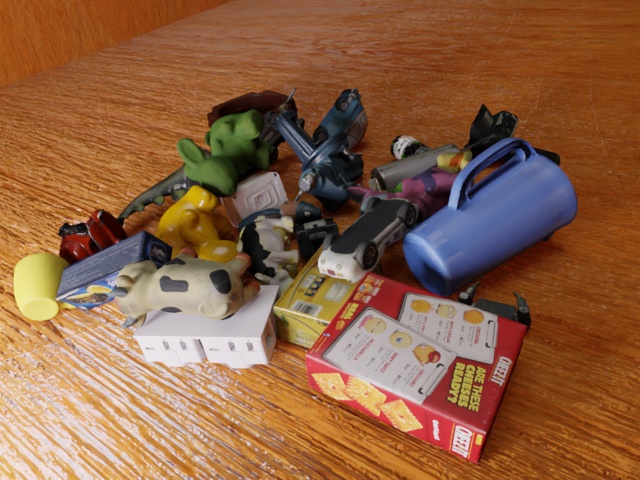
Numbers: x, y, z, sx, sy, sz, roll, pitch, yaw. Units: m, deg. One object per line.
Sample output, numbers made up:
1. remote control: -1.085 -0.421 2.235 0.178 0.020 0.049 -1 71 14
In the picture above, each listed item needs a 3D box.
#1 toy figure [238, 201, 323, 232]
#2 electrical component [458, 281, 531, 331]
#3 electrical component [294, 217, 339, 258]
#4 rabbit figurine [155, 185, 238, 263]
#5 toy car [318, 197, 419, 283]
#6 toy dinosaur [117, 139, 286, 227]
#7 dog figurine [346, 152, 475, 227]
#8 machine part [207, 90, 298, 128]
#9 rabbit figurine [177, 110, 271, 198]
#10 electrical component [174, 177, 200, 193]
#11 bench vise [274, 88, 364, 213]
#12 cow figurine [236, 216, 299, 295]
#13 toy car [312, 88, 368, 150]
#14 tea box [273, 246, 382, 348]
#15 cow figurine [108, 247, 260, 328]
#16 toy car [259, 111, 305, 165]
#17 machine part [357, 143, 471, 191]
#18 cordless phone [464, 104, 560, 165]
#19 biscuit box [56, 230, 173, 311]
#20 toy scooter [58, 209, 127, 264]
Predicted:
1. toy figure: -0.071 -0.036 0.973 0.155 0.057 0.064 -18 8 10
2. electrical component: 0.227 0.099 0.717 0.102 0.045 0.078 17 41 35
3. electrical component: -0.002 -0.003 0.898 0.075 0.047 0.119 -14 14 -5
4. rabbit figurine: -0.200 0.009 0.919 0.173 0.121 0.162 37 57 25
5. toy car: 0.075 -0.007 0.790 0.074 0.056 0.202 13 38 35
6. toy dinosaur: -0.244 -0.145 1.165 0.471 0.104 0.199 -30 41 -18
7. dog figurine: 0.161 -0.076 0.942 0.219 0.108 0.191 -3 35 17
8. machine part: -0.173 -0.310 1.400 0.201 0.087 0.202 -30 36 -26
9. rabbit figurine: -0.184 -0.154 0.996 0.159 0.121 0.170 7 50 9
10. electrical component: -0.239 -0.100 1.048 0.094 0.021 0.063 -11 52 2
11. bench vise: -0.016 -0.169 1.059 0.240 0.129 0.223 50 45 5
12. cow figurine: -0.082 0.036 0.851 0.098 0.068 0.167 -1 45 -11
13. toy car: 0.057 -0.264 1.242 0.103 0.161 0.109 36 29 -8
14. tea box: 0.017 0.078 0.786 0.098 0.068 0.170 13 39 27
15. cow figurine: -0.197 0.069 0.743 0.195 0.085 0.127 6 31 22
16. toy car: -0.106 -0.225 1.153 0.089 0.053 0.202 21 42 13
17. machine part: 0.188 -0.125 1.030 0.243 0.079 0.079 -20 35 -13
18. cordless phone: 0.400 -0.202 1.099 0.184 0.088 0.146 17 41 19
19. biscuit box: -0.329 0.053 0.859 0.203 0.059 0.063 -21 51 27
20. toy scooter: -0.403 0.002 0.961 0.184 0.135 0.075 2 38 21
